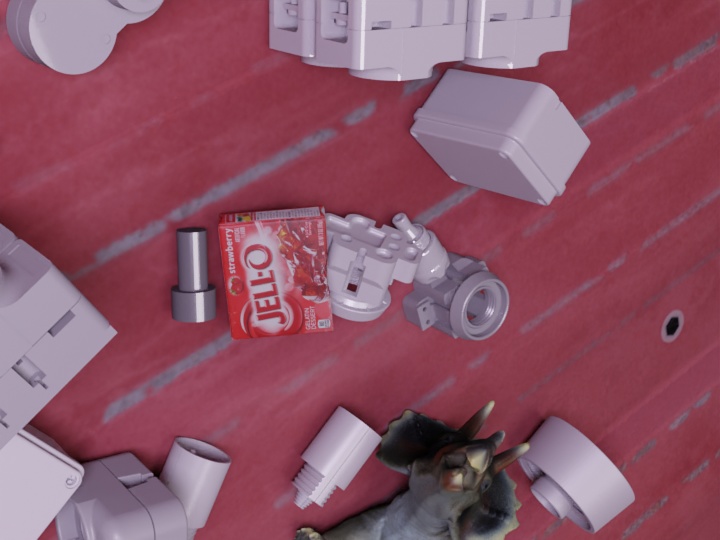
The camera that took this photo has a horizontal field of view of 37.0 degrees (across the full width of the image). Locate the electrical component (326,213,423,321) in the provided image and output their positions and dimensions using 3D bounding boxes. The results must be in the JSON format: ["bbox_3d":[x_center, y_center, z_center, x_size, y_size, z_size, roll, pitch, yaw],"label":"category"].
[{"bbox_3d":[0.000,0.000,0.790,0.058,0.078,0.057,-61,171,-59],"label":"electrical component"}]

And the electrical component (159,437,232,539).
[{"bbox_3d":[-0.127,0.165,0.768,0.043,0.043,0.081,20,94,-41],"label":"electrical component"}]

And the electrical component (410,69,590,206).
[{"bbox_3d":[0.102,-0.099,0.801,0.078,0.113,0.057,42,76,-40],"label":"electrical component"}]

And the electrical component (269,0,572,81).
[{"bbox_3d":[0.043,-0.172,0.730,0.186,0.105,0.060,-13,114,-34],"label":"electrical component"}]

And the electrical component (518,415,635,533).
[{"bbox_3d":[0.193,0.195,0.995,0.060,0.108,0.108,-42,128,-11],"label":"electrical component"}]

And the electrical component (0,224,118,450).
[{"bbox_3d":[-0.211,0.021,0.574,0.089,0.150,0.061,-47,130,-15],"label":"electrical component"}]

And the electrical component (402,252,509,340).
[{"bbox_3d":[0.083,0.023,0.871,0.078,0.057,0.058,-32,124,-25],"label":"electrical component"}]

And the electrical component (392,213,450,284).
[{"bbox_3d":[0.044,-0.019,0.838,0.035,0.035,0.061,-46,126,-15],"label":"electrical component"}]

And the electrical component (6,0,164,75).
[{"bbox_3d":[-0.133,-0.167,0.614,0.138,0.074,0.052,-49,130,-13],"label":"electrical component"}]

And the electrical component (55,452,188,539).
[{"bbox_3d":[-0.162,0.165,0.706,0.059,0.095,0.053,-10,113,-36],"label":"electrical component"}]

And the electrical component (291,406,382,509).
[{"bbox_3d":[-0.024,0.152,0.845,0.081,0.043,0.043,-52,130,-10],"label":"electrical component"}]

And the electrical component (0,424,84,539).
[{"bbox_3d":[-0.246,0.134,0.653,0.108,0.056,0.108,-53,131,-10],"label":"electrical component"}]
